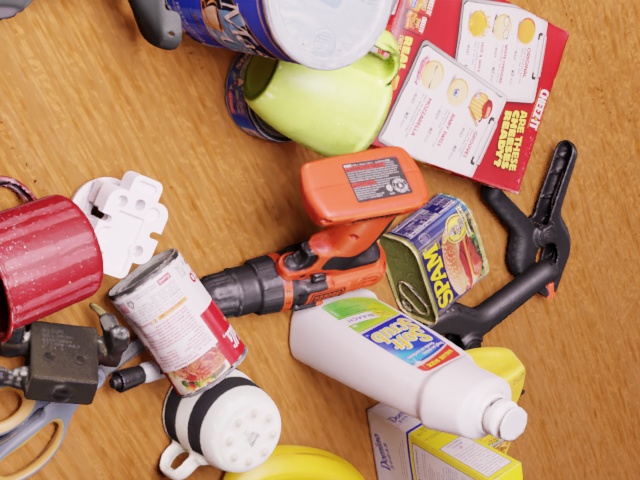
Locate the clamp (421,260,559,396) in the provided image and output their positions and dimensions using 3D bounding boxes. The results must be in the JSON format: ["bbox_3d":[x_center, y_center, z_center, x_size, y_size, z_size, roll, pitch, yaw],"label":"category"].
[{"bbox_3d":[0.153,0.094,1.090,0.209,0.036,0.165,2,114,-33],"label":"clamp"}]

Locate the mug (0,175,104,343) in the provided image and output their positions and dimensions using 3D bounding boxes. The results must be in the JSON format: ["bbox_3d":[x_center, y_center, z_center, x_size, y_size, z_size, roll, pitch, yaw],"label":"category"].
[{"bbox_3d":[-0.216,0.006,0.770,0.081,0.093,0.117,-24,79,-38],"label":"mug"}]

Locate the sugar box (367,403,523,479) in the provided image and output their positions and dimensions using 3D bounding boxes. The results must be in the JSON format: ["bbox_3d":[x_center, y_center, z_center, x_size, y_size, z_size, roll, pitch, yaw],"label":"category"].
[{"bbox_3d":[0.120,0.223,1.024,0.048,0.176,0.093,-23,118,-28],"label":"sugar box"}]

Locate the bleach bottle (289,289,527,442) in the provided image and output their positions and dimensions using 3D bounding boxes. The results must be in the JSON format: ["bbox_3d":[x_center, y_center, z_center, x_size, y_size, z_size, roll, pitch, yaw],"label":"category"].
[{"bbox_3d":[0.081,0.109,0.911,0.102,0.251,0.068,-7,108,-35],"label":"bleach bottle"}]

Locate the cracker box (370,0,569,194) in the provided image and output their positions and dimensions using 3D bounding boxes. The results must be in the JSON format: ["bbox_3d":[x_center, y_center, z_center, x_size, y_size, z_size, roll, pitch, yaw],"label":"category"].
[{"bbox_3d":[0.115,-0.147,0.975,0.213,0.072,0.164,14,96,-40],"label":"cracker box"}]

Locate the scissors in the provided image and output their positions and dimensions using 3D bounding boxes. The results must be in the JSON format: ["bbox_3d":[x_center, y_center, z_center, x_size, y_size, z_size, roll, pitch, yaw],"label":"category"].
[{"bbox_3d":[-0.200,0.105,0.851,0.201,0.016,0.096,-50,127,-14],"label":"scissors"}]

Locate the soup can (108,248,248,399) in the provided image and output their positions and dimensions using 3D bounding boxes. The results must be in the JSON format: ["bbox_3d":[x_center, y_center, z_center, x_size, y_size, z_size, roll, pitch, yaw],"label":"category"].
[{"bbox_3d":[-0.114,0.066,0.853,0.068,0.069,0.102,-39,104,-22],"label":"soup can"}]

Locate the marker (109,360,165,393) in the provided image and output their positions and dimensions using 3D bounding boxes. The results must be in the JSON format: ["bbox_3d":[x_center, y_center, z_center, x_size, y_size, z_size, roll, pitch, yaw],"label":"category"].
[{"bbox_3d":[-0.123,0.104,0.894,0.120,0.020,0.020,-15,112,-42],"label":"marker"}]

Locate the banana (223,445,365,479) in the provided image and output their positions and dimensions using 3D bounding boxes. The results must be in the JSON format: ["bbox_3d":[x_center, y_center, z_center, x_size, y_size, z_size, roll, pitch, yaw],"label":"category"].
[{"bbox_3d":[-0.019,0.227,1.014,0.197,0.037,0.070,10,116,-37],"label":"banana"}]

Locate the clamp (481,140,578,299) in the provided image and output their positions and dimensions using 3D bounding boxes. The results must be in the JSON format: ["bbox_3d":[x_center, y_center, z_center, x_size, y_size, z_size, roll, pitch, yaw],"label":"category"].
[{"bbox_3d":[0.234,-0.020,1.122,0.120,0.039,0.171,-31,126,-12],"label":"clamp"}]

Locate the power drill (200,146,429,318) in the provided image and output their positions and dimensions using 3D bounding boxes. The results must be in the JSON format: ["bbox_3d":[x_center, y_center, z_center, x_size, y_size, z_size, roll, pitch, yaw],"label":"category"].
[{"bbox_3d":[-0.006,0.001,0.877,0.184,0.188,0.057,-14,68,-27],"label":"power drill"}]

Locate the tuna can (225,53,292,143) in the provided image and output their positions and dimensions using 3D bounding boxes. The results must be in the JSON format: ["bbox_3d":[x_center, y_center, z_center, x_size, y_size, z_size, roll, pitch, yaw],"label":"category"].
[{"bbox_3d":[-0.035,-0.125,0.893,0.085,0.034,0.086,-12,111,-34],"label":"tuna can"}]

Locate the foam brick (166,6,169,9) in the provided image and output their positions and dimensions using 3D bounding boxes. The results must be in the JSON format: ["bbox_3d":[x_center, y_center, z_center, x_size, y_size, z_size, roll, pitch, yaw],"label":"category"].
[{"bbox_3d":[-0.091,-0.205,0.813,0.051,0.053,0.078,10,97,-38],"label":"foam brick"}]

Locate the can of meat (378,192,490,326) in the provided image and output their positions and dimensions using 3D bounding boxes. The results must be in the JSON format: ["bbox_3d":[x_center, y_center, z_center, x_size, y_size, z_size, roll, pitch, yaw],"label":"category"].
[{"bbox_3d":[0.111,0.017,1.032,0.083,0.058,0.102,-37,123,-26],"label":"can of meat"}]

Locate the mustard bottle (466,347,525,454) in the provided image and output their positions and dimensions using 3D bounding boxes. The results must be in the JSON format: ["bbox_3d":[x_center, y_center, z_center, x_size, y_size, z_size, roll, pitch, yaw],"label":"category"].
[{"bbox_3d":[0.152,0.200,1.099,0.096,0.058,0.192,-14,130,-19],"label":"mustard bottle"}]

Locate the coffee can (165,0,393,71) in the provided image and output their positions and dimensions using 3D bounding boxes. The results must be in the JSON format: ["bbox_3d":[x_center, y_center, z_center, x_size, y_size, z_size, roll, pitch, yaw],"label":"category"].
[{"bbox_3d":[-0.032,-0.177,0.740,0.102,0.141,0.103,-12,111,-34],"label":"coffee can"}]
